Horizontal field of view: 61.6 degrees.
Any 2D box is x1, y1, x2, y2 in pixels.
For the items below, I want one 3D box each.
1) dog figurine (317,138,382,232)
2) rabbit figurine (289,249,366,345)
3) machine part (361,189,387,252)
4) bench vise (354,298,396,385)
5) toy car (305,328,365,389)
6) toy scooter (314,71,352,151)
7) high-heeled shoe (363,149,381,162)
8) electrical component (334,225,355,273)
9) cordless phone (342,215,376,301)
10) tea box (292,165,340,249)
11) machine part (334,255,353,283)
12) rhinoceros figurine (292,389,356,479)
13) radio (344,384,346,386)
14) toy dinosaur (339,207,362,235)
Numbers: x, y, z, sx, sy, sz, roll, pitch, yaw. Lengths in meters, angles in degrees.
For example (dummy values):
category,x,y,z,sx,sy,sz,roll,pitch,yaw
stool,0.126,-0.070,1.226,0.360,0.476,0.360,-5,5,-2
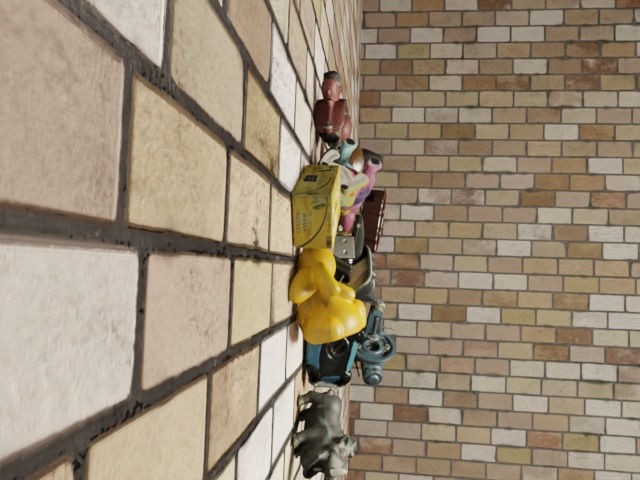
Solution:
category,x,y,z,sx,sy,sz,roll,pitch,yaw
dog figurine,0.042,-0.094,1.162,0.191,0.109,0.219,-44,163,-37
rabbit figurine,-0.003,0.088,0.920,0.162,0.122,0.173,22,55,-74
machine part,0.137,-0.052,1.420,0.179,0.056,0.179,10,91,-82
bench vise,0.133,0.237,1.370,0.224,0.129,0.240,-74,171,-57
toy car,0.019,0.212,1.088,0.103,0.109,0.161,-154,-108,-72
toy scooter,0.026,-0.249,1.133,0.183,0.075,0.135,77,15,-55
high-heeled shoe,0.129,-0.225,1.756,0.248,0.145,0.086,67,26,-71
electrical component,0.042,0.019,1.191,0.045,0.078,0.102,148,-53,-69
cordless phone,0.092,0.045,1.270,0.147,0.089,0.184,-86,178,-51
tea box,-0.003,-0.062,0.934,0.170,0.068,0.098,-76,167,-66
machine part,0.017,0.086,1.113,0.139,0.084,0.039,-59,-175,-35
rhinoceros figurine,0.007,0.358,0.956,0.190,0.112,0.073,-93,-178,-50
radio,0.039,0.314,1.421,0.229,0.073,0.131,70,22,-78
toy dinosaur,0.068,-0.085,1.474,0.198,0.105,0.471,93,11,-48
